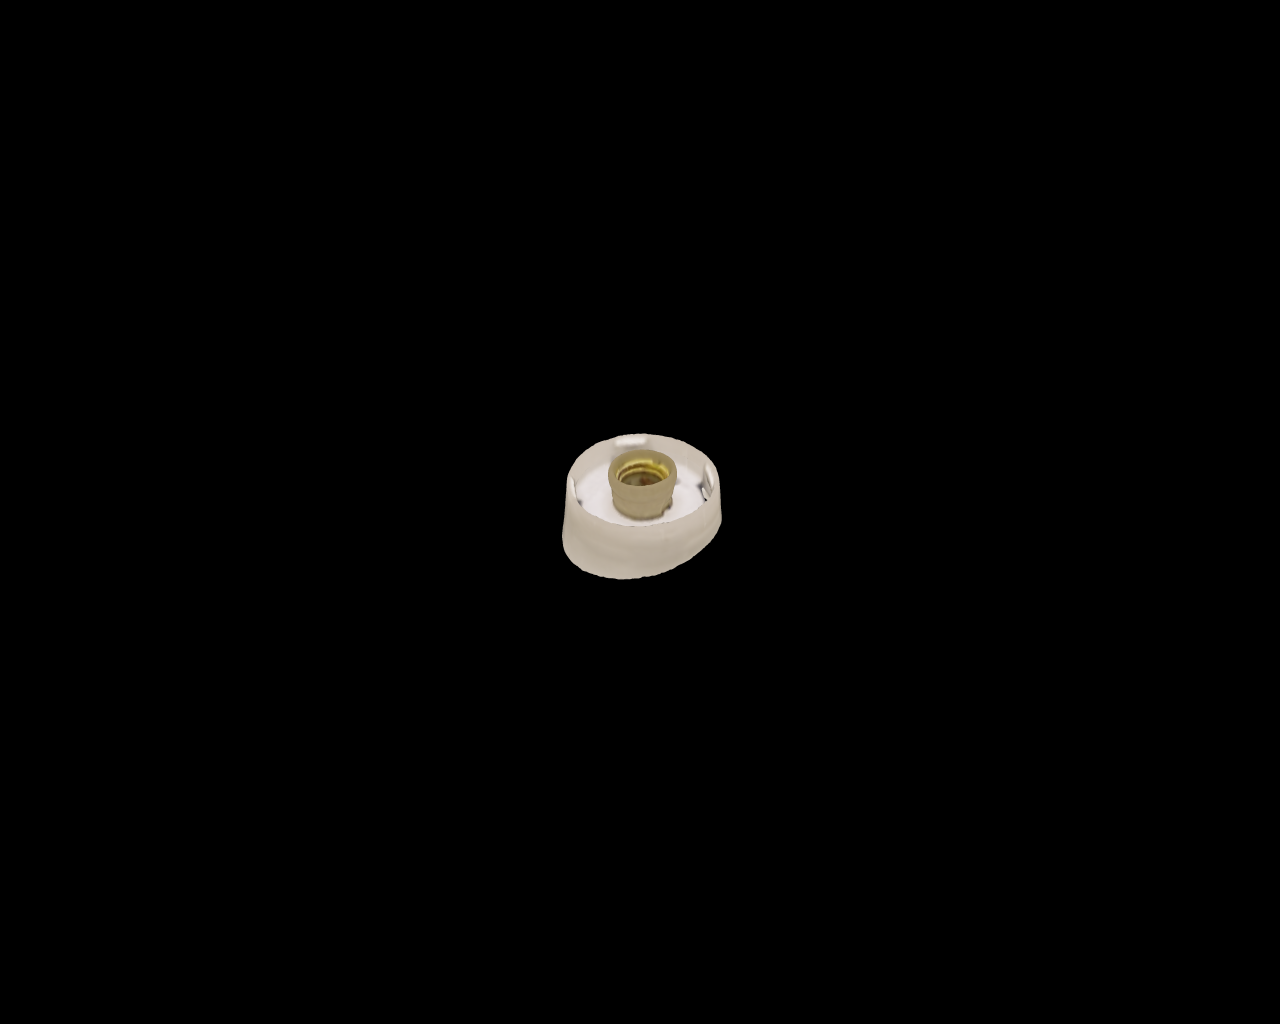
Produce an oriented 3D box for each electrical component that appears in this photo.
[{"bbox_3d":[0.001,-0.003,0.650,0.099,0.064,0.099,0,40,0],"label":"electrical component"}]
